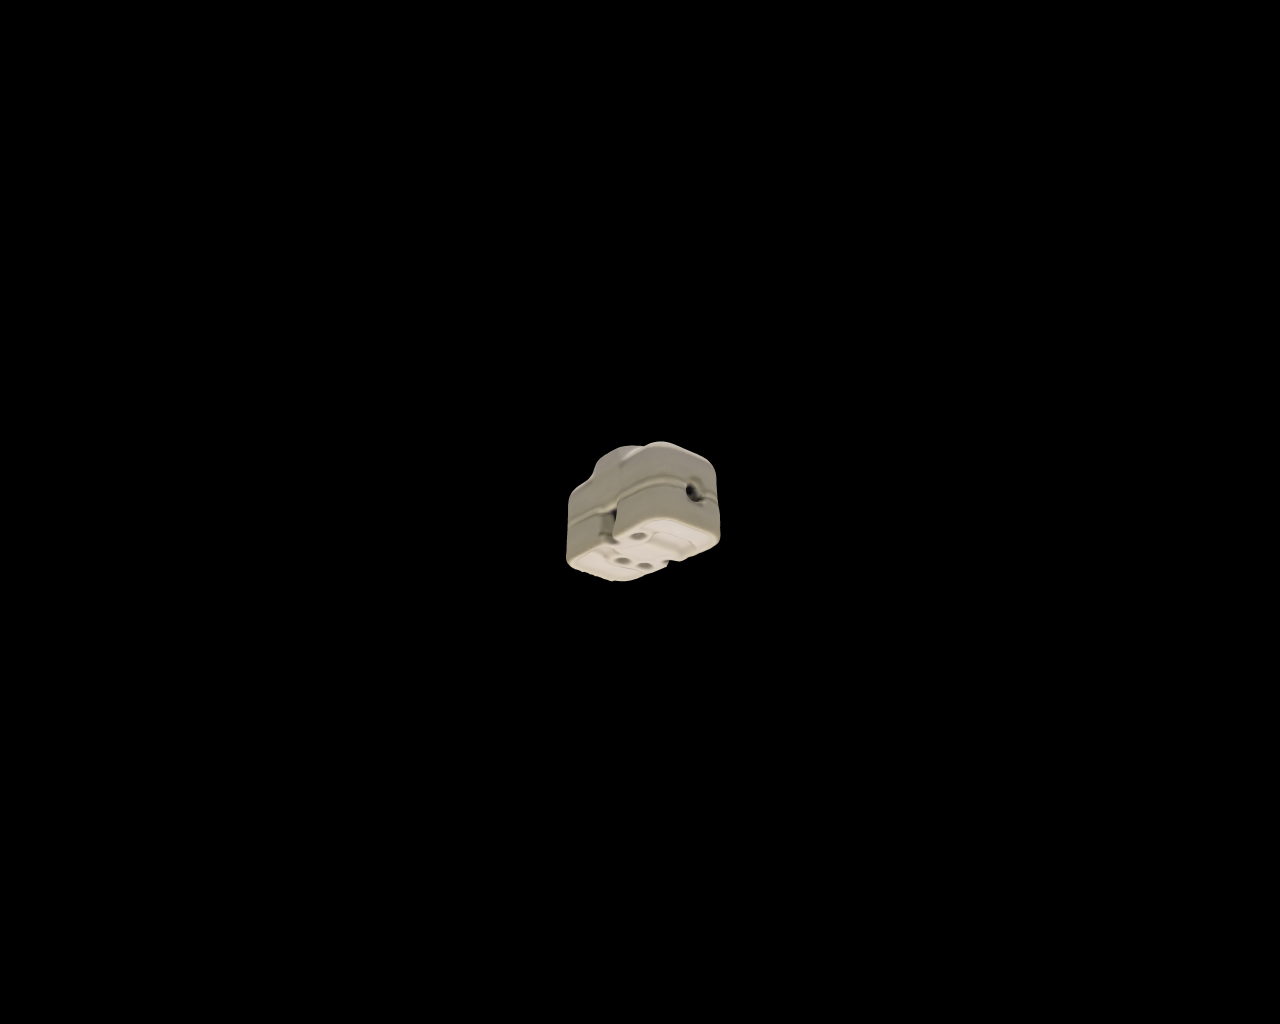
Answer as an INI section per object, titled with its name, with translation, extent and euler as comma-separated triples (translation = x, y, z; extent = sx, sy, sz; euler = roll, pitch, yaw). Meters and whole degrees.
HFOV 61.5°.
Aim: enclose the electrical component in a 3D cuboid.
[electrical component]
translation = 0.001, -0.003, 0.650
extent = 0.054, 0.059, 0.095
euler = 21, -33, -36
